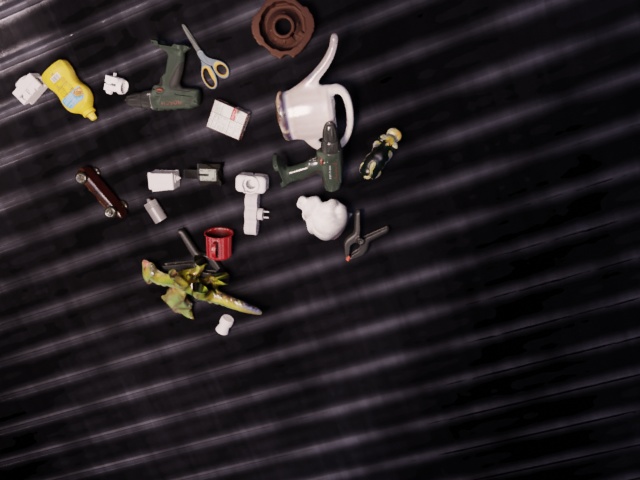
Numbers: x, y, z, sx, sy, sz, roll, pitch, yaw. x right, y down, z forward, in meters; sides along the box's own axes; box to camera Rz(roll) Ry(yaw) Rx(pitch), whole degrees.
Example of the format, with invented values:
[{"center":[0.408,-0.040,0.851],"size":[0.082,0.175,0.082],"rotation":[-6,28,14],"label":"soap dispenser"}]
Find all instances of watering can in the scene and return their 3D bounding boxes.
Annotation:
[{"center":[-0.021,-0.405,1.476],"size":[0.224,0.106,0.340],"rotation":[-6,123,6],"label":"watering can"}]

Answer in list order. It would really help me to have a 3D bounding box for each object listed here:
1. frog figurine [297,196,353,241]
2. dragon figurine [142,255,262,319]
[{"center":[0.005,-0.079,1.575],"size":[0.158,0.126,0.135],"rotation":[37,127,-18],"label":"frog figurine"},{"center":[-0.410,0.182,1.699],"size":[0.409,0.125,0.238],"rotation":[37,134,-9],"label":"dragon figurine"}]
